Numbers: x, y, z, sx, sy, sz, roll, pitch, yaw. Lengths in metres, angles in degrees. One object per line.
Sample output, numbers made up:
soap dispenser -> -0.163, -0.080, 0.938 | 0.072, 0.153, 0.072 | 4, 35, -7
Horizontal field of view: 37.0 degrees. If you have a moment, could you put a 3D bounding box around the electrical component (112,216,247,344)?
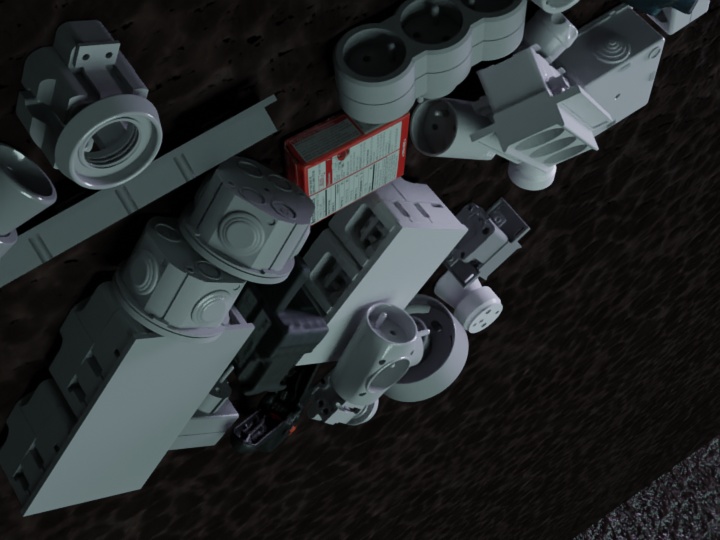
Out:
electrical component -> -0.115, 0.006, 0.697 | 0.080, 0.080, 0.051 | -1, 130, -52

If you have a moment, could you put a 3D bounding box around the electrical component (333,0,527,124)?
electrical component -> 0.047, -0.137, 0.703 | 0.138, 0.052, 0.073 | -31, 153, -14

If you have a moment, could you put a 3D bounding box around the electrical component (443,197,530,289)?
electrical component -> 0.107, -0.027, 0.970 | 0.081, 0.042, 0.064 | -44, 152, 10

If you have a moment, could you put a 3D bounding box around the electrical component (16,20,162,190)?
electrical component -> -0.138, -0.079, 0.554 | 0.058, 0.057, 0.078 | -15, 146, -39

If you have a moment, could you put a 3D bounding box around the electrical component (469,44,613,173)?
electrical component -> 0.127, -0.113, 0.767 | 0.079, 0.063, 0.121 | -23, 170, 20

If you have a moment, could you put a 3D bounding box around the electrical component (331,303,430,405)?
electrical component -> 0.024, 0.064, 0.862 | 0.079, 0.044, 0.077 | -14, 145, -40

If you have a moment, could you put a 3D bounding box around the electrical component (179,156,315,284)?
electrical component -> -0.071, -0.032, 0.692 | 0.080, 0.080, 0.051 | -1, 130, -52

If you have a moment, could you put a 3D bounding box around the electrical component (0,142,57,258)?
electrical component -> -0.196, -0.033, 0.569 | 0.055, 0.045, 0.045 | -43, 154, 11

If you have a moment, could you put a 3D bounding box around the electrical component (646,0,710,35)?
electrical component -> 0.254, -0.232, 0.820 | 0.077, 0.047, 0.065 | -34, 154, -7

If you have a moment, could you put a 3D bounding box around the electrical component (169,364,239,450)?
electrical component -> -0.130, 0.102, 0.869 | 0.076, 0.047, 0.066 | -49, 152, 21

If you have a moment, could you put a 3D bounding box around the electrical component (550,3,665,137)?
electrical component -> 0.193, -0.154, 0.867 | 0.100, 0.048, 0.099 | -32, 154, -13

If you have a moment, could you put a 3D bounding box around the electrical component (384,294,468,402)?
electrical component -> 0.050, 0.072, 1.000 | 0.099, 0.099, 0.064 | -37, 148, -2

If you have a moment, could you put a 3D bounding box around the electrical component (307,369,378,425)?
electrical component -> -0.014, 0.126, 1.061 | 0.066, 0.048, 0.055 | -45, 146, 13

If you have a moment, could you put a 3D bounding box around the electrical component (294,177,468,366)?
electrical component -> 0.000, 0.000, 0.854 | 0.089, 0.061, 0.150 | -1, 136, -52

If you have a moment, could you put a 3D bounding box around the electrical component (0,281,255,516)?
electrical component -> -0.173, 0.087, 0.773 | 0.105, 0.060, 0.186 | -3, 137, -50

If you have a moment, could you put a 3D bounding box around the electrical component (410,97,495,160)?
electrical component -> 0.079, -0.105, 0.806 | 0.081, 0.043, 0.043 | -3, 137, -50

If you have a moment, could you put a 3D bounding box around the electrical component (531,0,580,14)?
electrical component -> 0.124, -0.202, 0.704 | 0.055, 0.047, 0.055 | -30, 153, -17

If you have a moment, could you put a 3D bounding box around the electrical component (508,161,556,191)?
electrical component -> 0.149, -0.097, 0.915 | 0.040, 0.040, 0.046 | -26, 145, -24

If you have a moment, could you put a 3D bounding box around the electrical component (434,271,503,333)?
electrical component -> 0.105, 0.027, 1.039 | 0.045, 0.055, 0.045 | -30, 153, -17

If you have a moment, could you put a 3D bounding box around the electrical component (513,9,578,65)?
electrical component -> 0.127, -0.162, 0.786 | 0.061, 0.035, 0.035 | -44, 154, 17
